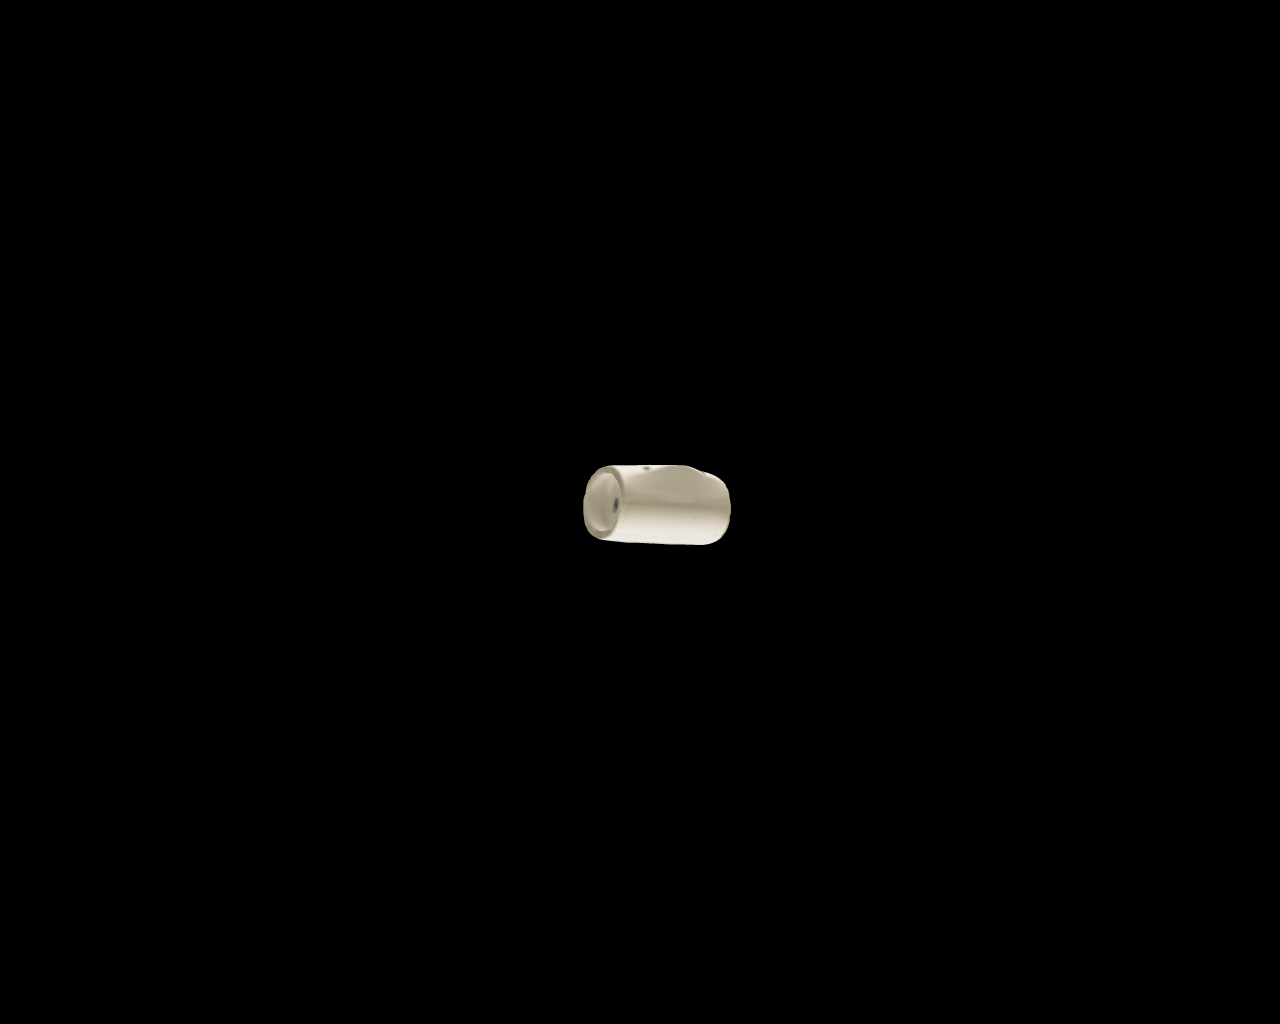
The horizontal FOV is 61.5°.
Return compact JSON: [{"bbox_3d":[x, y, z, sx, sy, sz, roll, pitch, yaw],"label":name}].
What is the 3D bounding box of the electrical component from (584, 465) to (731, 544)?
[{"bbox_3d":[0.001,-0.003,0.650,0.077,0.043,0.079,3,-6,-33],"label":"electrical component"}]
